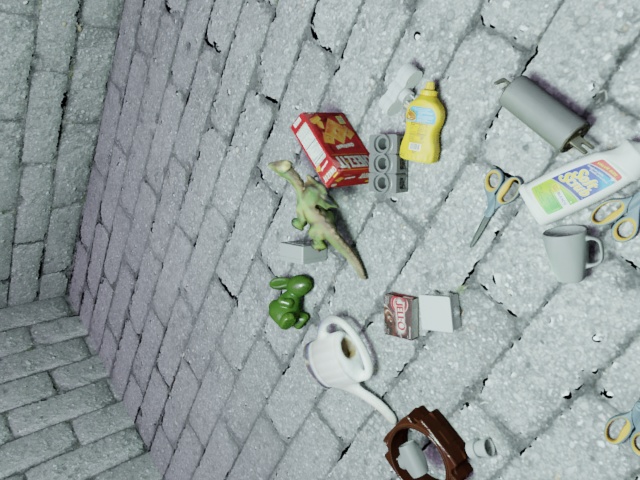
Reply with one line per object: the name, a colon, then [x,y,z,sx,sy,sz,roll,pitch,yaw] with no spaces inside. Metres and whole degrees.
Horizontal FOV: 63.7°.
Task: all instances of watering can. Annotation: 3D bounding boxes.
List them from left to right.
watering can: [0.076,0.388,1.507,0.221,0.105,0.349,-30,84,43]

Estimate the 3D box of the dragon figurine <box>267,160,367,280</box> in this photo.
dragon figurine: [0.004,-0.072,1.422,0.414,0.123,0.239,45,167,14]
